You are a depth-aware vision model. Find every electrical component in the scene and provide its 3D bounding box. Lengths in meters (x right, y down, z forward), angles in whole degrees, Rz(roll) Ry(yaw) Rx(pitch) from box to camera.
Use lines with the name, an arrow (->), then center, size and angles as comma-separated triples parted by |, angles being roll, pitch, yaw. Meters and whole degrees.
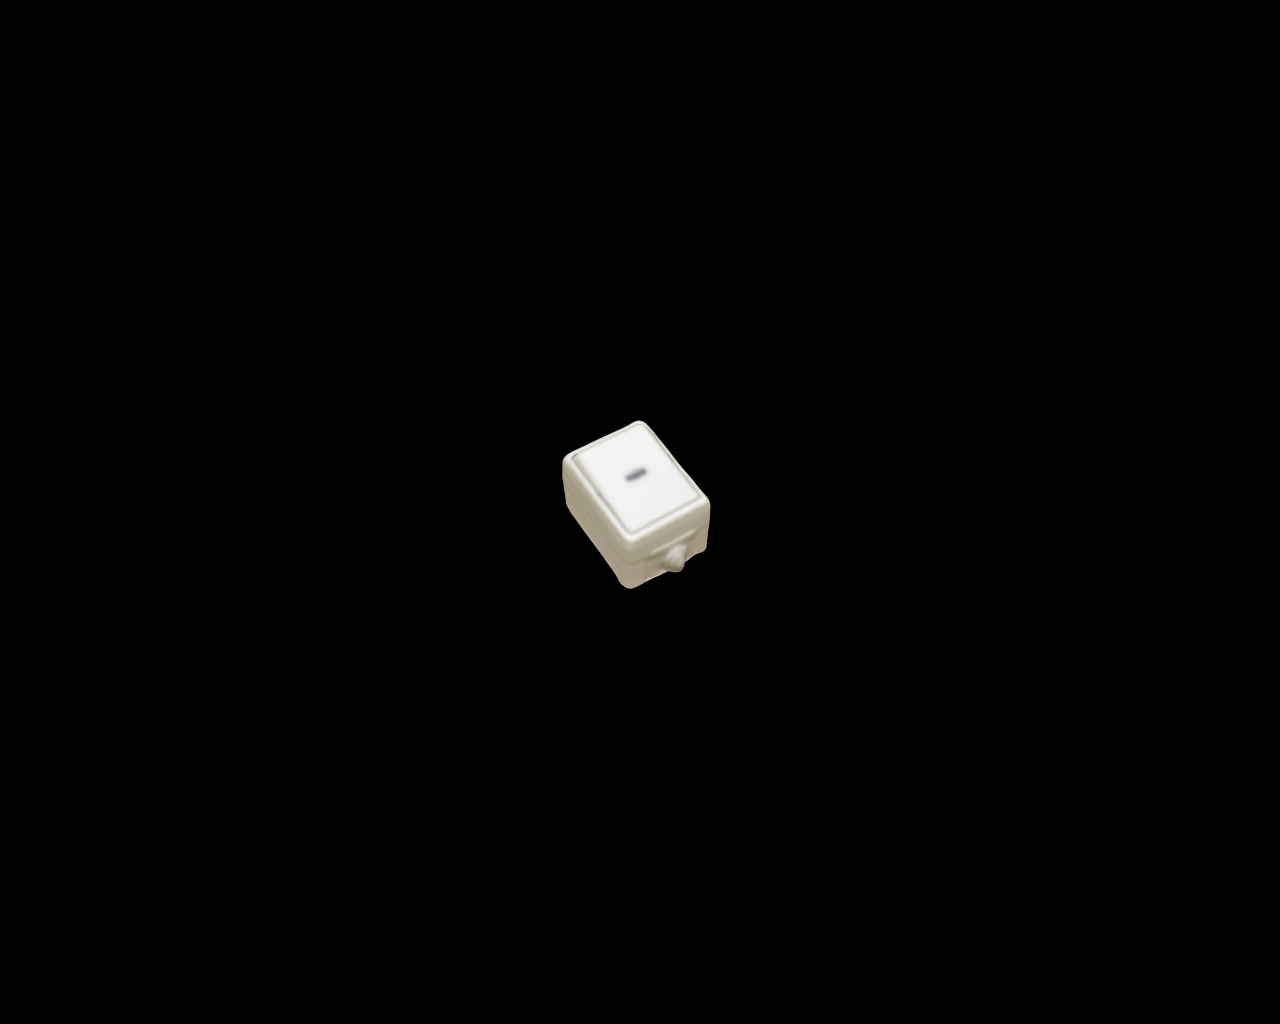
electrical component -> 0.001, -0.003, 0.650 | 0.062, 0.096, 0.061 | -27, -32, -18
